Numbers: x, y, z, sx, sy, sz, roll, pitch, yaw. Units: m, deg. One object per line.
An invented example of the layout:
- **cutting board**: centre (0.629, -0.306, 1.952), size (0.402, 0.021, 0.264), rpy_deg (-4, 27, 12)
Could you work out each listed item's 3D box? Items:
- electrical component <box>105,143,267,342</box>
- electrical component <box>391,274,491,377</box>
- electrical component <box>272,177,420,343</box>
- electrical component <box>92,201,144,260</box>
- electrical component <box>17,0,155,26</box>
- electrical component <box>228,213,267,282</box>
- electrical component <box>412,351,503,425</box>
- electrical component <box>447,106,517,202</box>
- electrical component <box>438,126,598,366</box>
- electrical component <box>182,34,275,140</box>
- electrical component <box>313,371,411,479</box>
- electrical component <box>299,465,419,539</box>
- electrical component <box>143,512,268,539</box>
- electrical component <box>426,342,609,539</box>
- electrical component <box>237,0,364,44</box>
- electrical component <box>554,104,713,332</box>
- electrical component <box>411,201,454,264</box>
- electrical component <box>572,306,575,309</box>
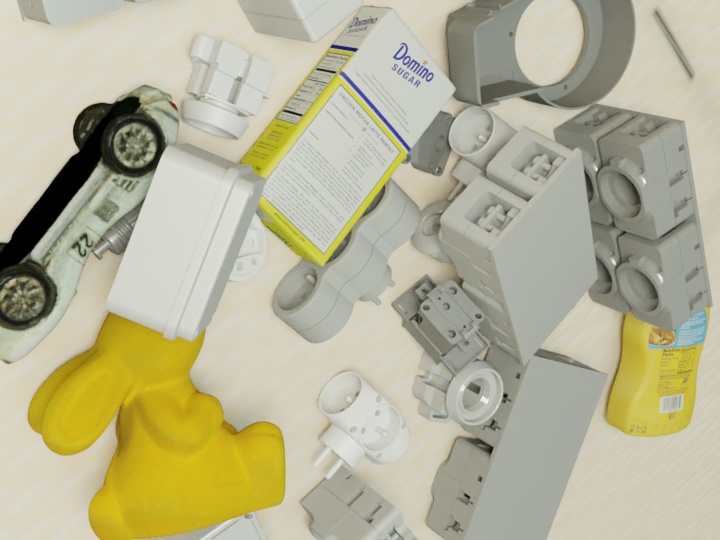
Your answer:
- **electrical component**: centre (-0.108, -0.018, 0.681), size (0.057, 0.078, 0.113), rpy_deg (22, 98, -1)
- **electrical component**: centre (0.070, 0.043, 0.888), size (0.042, 0.063, 0.081), rpy_deg (-40, 82, -17)
- **electrical component**: centre (0.000, 0.000, 0.841), size (0.074, 0.052, 0.138), rpy_deg (43, 80, -36)
- **electrical component**: centre (-0.150, -0.035, 0.733), size (0.078, 0.040, 0.040), rpy_deg (-41, 124, -17)
- **electrical component**: centre (-0.167, -0.250, 0.637), size (0.105, 0.060, 0.186), rpy_deg (-23, 117, -27)
- **electrical component**: centre (-0.102, -0.017, 0.758), size (0.055, 0.047, 0.055), rpy_deg (9, 79, -48)
- **electrical component**: centre (0.087, 0.100, 0.931), size (0.058, 0.057, 0.078), rpy_deg (11, 99, -37)
- **electrical component**: centre (0.101, -0.085, 0.885), size (0.077, 0.043, 0.079), rpy_deg (26, 103, -48)
- **electrical component**: centre (0.130, -0.017, 0.872), size (0.105, 0.060, 0.186), rpy_deg (-47, 148, -14)
- **electrical component**: centre (-0.094, -0.122, 0.740), size (0.066, 0.048, 0.055), rpy_deg (22, 85, -37)
- **electrical component**: centre (-0.007, 0.136, 0.886), size (0.079, 0.044, 0.077), rpy_deg (-49, 126, -12)
- **electrical component**: centre (-0.004, 0.211, 0.885), size (0.056, 0.089, 0.050), rpy_deg (-41, 124, -17)
- **electrical component**: centre (-0.124, 0.215, 0.821), size (0.096, 0.061, 0.061), rpy_deg (-32, 121, -22)
- **electrical component**: centre (0.141, 0.164, 0.988), size (0.105, 0.060, 0.186), rpy_deg (16, 96, -37)
- **electrical component**: centre (-0.051, -0.199, 0.720), size (0.047, 0.083, 0.075), rpy_deg (-42, 124, -16)
- **electrical component**: centre (0.241, -0.045, 0.960), size (0.060, 0.105, 0.186), rpy_deg (-32, 121, -23)
- **electrical component**: centre (0.076, -0.025, 0.892), size (0.062, 0.048, 0.048), rpy_deg (34, 85, -44)
- **electrical component**: centre (0.184, 0.007, 0.980), size (0.040, 0.040, 0.046), rpy_deg (27, 83, -38)
